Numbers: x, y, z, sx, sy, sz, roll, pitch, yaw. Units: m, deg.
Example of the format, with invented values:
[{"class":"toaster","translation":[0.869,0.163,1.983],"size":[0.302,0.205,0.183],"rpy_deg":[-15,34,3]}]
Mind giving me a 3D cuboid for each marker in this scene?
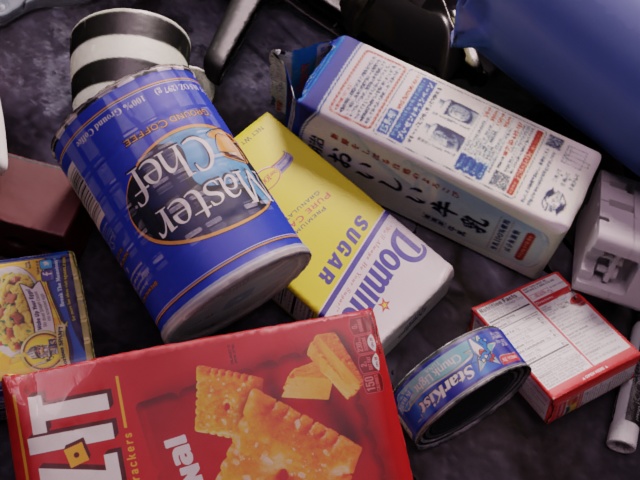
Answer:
[{"class":"marker","translation":[0.213,0.085,0.716],"size":[0.020,0.020,0.121],"rpy_deg":[20,60,4]}]

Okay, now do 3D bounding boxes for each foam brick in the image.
[{"class":"foam brick","translation":[-0.192,-0.019,0.706],"size":[0.078,0.053,0.051],"rpy_deg":[14,59,2]}]

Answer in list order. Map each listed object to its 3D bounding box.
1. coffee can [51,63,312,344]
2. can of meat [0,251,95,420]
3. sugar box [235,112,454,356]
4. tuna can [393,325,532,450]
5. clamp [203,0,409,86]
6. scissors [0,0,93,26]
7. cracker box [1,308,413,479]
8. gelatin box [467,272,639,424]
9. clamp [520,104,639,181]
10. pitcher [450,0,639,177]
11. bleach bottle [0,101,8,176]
[{"class":"coffee can","translation":[-0.085,-0.021,0.651],"size":[0.102,0.103,0.140],"rpy_deg":[-29,78,-21]},{"class":"can of meat","translation":[-0.185,0.059,0.660],"size":[0.083,0.057,0.102],"rpy_deg":[-9,62,-15]},{"class":"sugar box","translation":[-0.005,0.001,0.722],"size":[0.176,0.048,0.093],"rpy_deg":[39,64,17]},{"class":"tuna can","translation":[0.086,0.091,0.658],"size":[0.086,0.086,0.034],"rpy_deg":[-26,65,-20]},{"class":"clamp","translation":[-0.044,-0.198,0.830],"size":[0.164,0.036,0.210],"rpy_deg":[-13,60,-29]},{"class":"scissors","translation":[-0.248,-0.190,0.820],"size":[0.201,0.016,0.096],"rpy_deg":[-28,65,-21]},{"class":"cracker box","translation":[-0.057,0.137,0.597],"size":[0.213,0.072,0.164],"rpy_deg":[-9,80,-14]},{"class":"gelatin box","translation":[0.152,0.069,0.703],"size":[0.073,0.030,0.089],"rpy_deg":[-22,49,-21]},{"class":"clamp","translation":[0.212,-0.109,0.819],"size":[0.120,0.039,0.171],"rpy_deg":[21,59,1]},{"class":"pitcher","translation":[0.225,-0.130,0.738],"size":[0.243,0.149,0.144],"rpy_deg":[45,25,19]},{"class":"bleach bottle","translation":[-0.329,-0.047,0.675],"size":[0.251,0.068,0.102],"rpy_deg":[-21,52,1]}]
